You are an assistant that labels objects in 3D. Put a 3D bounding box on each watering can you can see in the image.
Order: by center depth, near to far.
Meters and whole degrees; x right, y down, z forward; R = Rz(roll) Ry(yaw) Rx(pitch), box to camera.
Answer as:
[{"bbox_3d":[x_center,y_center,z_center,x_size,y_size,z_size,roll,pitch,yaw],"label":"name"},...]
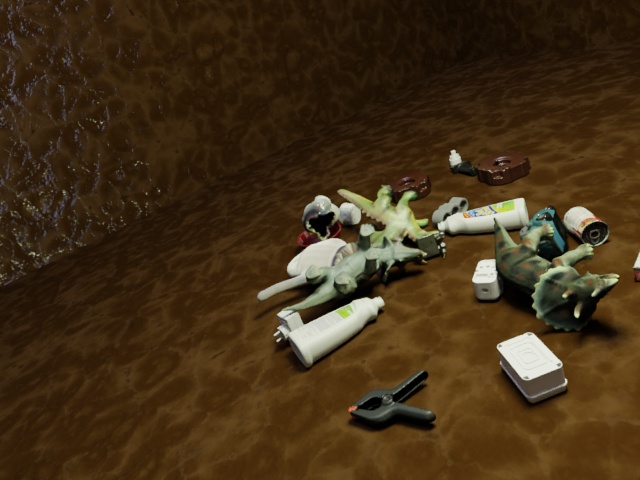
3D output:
[{"bbox_3d":[-0.012,0.088,1.520,0.224,0.102,0.354,-1,28,37],"label":"watering can"}]

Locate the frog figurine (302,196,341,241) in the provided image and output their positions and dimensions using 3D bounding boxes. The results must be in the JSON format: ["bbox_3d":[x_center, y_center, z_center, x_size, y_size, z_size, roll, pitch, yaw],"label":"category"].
[{"bbox_3d":[0.005,-0.086,1.714,0.122,0.135,0.163,0,27,6],"label":"frog figurine"}]

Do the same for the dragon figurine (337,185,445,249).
[{"bbox_3d":[0.192,-0.054,1.600,0.411,0.119,0.248,12,41,26],"label":"dragon figurine"}]
